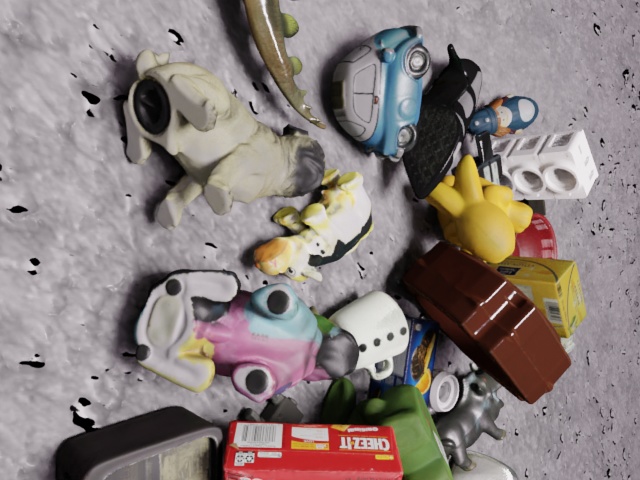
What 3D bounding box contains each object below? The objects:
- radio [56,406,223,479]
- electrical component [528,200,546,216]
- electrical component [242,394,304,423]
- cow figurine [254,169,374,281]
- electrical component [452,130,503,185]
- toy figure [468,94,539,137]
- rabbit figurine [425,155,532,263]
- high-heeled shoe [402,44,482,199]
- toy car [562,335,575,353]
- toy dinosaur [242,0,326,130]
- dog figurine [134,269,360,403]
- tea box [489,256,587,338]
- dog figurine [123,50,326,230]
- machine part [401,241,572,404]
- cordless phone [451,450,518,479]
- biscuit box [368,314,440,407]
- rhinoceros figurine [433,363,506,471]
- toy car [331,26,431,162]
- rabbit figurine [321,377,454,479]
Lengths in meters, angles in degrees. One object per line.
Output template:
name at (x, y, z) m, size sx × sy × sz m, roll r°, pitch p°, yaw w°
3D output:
radio at (-0.165, 0.283, 0.492) m, size 0.131 × 0.073 × 0.229 m, roll 0°, pitch 92°, yaw -41°
electrical component at (0.375, -0.074, 0.955) m, size 0.078 × 0.045 × 0.102 m, roll -55°, pitch 132°, yaw -59°
electrical component at (-0.049, 0.211, 0.621) m, size 0.063 × 0.021 × 0.094 m, roll -50°, pitch 121°, yaw -27°
cow figurine at (-0.003, -0.001, 0.622) m, size 0.167 × 0.068 × 0.098 m, roll -46°, pitch 126°, yaw -28°
electrical component at (0.246, -0.107, 0.837) m, size 0.075 × 0.048 × 0.119 m, roll -32°, pitch 112°, yaw -35°
toy figure at (0.297, -0.201, 0.873) m, size 0.154 × 0.057 × 0.064 m, roll -21°, pitch 68°, yaw -36°
rabbit figurine at (0.219, -0.035, 0.731) m, size 0.162 × 0.122 × 0.173 m, roll 54°, pitch 19°, yaw -14°
high-heeled shoe at (0.175, -0.153, 0.755) m, size 0.145 × 0.086 × 0.248 m, roll 39°, pitch 66°, yaw -61°
toy car at (0.409, 0.188, 0.988) m, size 0.201 × 0.056 × 0.073 m, roll -10°, pitch 99°, yaw -40°
toy dinosaur at (-0.082, -0.329, 0.512) m, size 0.198 × 0.105 × 0.470 m, roll -25°, pitch 113°, yaw -40°
dog figurine at (-0.061, 0.102, 0.560) m, size 0.219 × 0.192 × 0.108 m, roll 43°, pitch 57°, yaw -72°
tea box at (0.299, 0.080, 0.814) m, size 0.068 × 0.170 × 0.098 m, roll -34°, pitch 115°, yaw -33°
dog figurine at (-0.082, -0.109, 0.540) m, size 0.190 × 0.121 × 0.172 m, roll -31°, pitch 116°, yaw -50°
machine part at (0.218, 0.105, 0.717) m, size 0.087 × 0.202 × 0.200 m, roll -43°, pitch 122°, yaw -2°
cordless phone at (0.205, 0.386, 0.814) m, size 0.184 × 0.089 × 0.146 m, roll 32°, pitch 72°, yaw -28°
biscuit box at (0.109, 0.204, 0.731) m, size 0.062 × 0.059 × 0.202 m, roll 13°, pitch 84°, yaw -40°
rhinoceros figurine at (0.233, 0.265, 0.839) m, size 0.190 × 0.073 × 0.112 m, roll -35°, pitch 104°, yaw -32°
toy car at (0.064, -0.179, 0.654) m, size 0.103 × 0.109 × 0.161 m, roll 1°, pitch 104°, yaw -18°
rabbit figurine at (0.046, 0.232, 0.629) m, size 0.170 × 0.159 × 0.121 m, roll -25°, pitch 117°, yaw 7°
